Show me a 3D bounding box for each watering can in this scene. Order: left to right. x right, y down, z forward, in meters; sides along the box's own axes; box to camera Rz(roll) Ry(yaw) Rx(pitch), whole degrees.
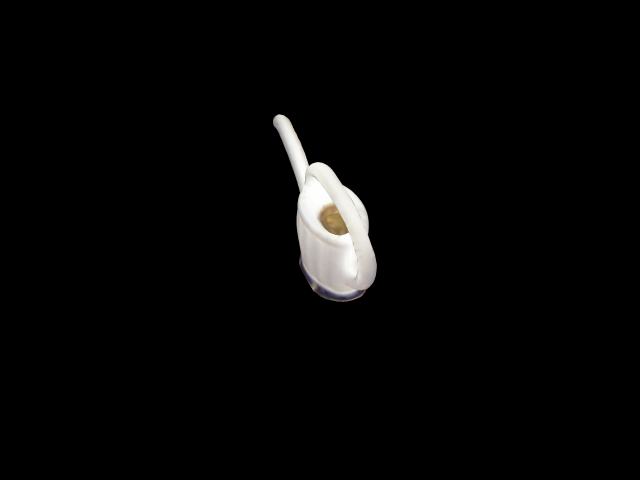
[{"bbox_3d":[0.003,-0.043,0.850,0.104,0.219,0.355,-17,49,-16],"label":"watering can"}]
